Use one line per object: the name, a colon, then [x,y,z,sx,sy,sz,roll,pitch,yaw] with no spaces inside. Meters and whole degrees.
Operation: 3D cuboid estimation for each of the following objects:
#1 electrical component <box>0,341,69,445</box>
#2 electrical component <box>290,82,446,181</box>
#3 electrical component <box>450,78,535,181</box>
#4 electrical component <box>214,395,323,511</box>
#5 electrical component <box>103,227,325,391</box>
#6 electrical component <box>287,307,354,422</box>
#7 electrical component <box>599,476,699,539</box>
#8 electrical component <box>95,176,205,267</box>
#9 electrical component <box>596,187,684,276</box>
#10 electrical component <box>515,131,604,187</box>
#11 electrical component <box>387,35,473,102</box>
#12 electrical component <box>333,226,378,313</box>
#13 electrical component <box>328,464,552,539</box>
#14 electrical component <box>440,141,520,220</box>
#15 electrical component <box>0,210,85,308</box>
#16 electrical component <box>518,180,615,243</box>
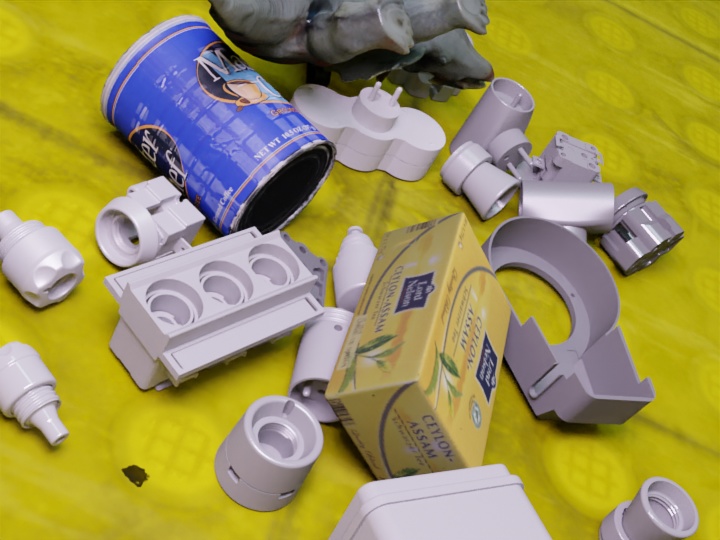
electrical component: [-0.186,0.072,0.605,0.035,0.035,0.061,-26,69,-44]
electrical component: [0.009,-0.124,0.886,0.138,0.073,0.052,10,46,-24]
electrical component: [0.125,-0.114,0.945,0.044,0.077,0.079,-10,57,-38]
electrical component: [-0.053,0.108,0.642,0.055,0.047,0.055,17,43,-17]
electrical component: [-0.094,0.026,0.684,0.121,0.063,0.078,-22,64,-43]
electrical component: [-0.020,0.056,0.716,0.043,0.043,0.081,23,42,-10]
electrical component: [0.194,0.172,0.726,0.045,0.055,0.045,17,43,-17]
electrical component: [-0.143,-0.029,0.722,0.066,0.048,0.055,44,35,12]
electrical component: [0.245,-0.036,0.959,0.078,0.058,0.057,-20,66,-42]
electrical component: [0.180,-0.086,0.962,0.081,0.063,0.042,20,42,-13]
electrical component: [0.071,-0.199,1.009,0.078,0.057,0.058,6,47,-27]
electrical component: [0.000,0.000,0.785,0.040,0.040,0.078,13,45,-21]
electrical component: [0.044,0.161,0.624,0.113,0.078,0.057,-1,45,-32]
electrical component: [0.102,-0.077,0.919,0.055,0.045,0.045,45,42,15]
electrical component: [-0.204,-0.011,0.667,0.062,0.043,0.043,44,42,15]
electrical component: [0.175,-0.037,0.919,0.077,0.043,0.079,2,80,4]
